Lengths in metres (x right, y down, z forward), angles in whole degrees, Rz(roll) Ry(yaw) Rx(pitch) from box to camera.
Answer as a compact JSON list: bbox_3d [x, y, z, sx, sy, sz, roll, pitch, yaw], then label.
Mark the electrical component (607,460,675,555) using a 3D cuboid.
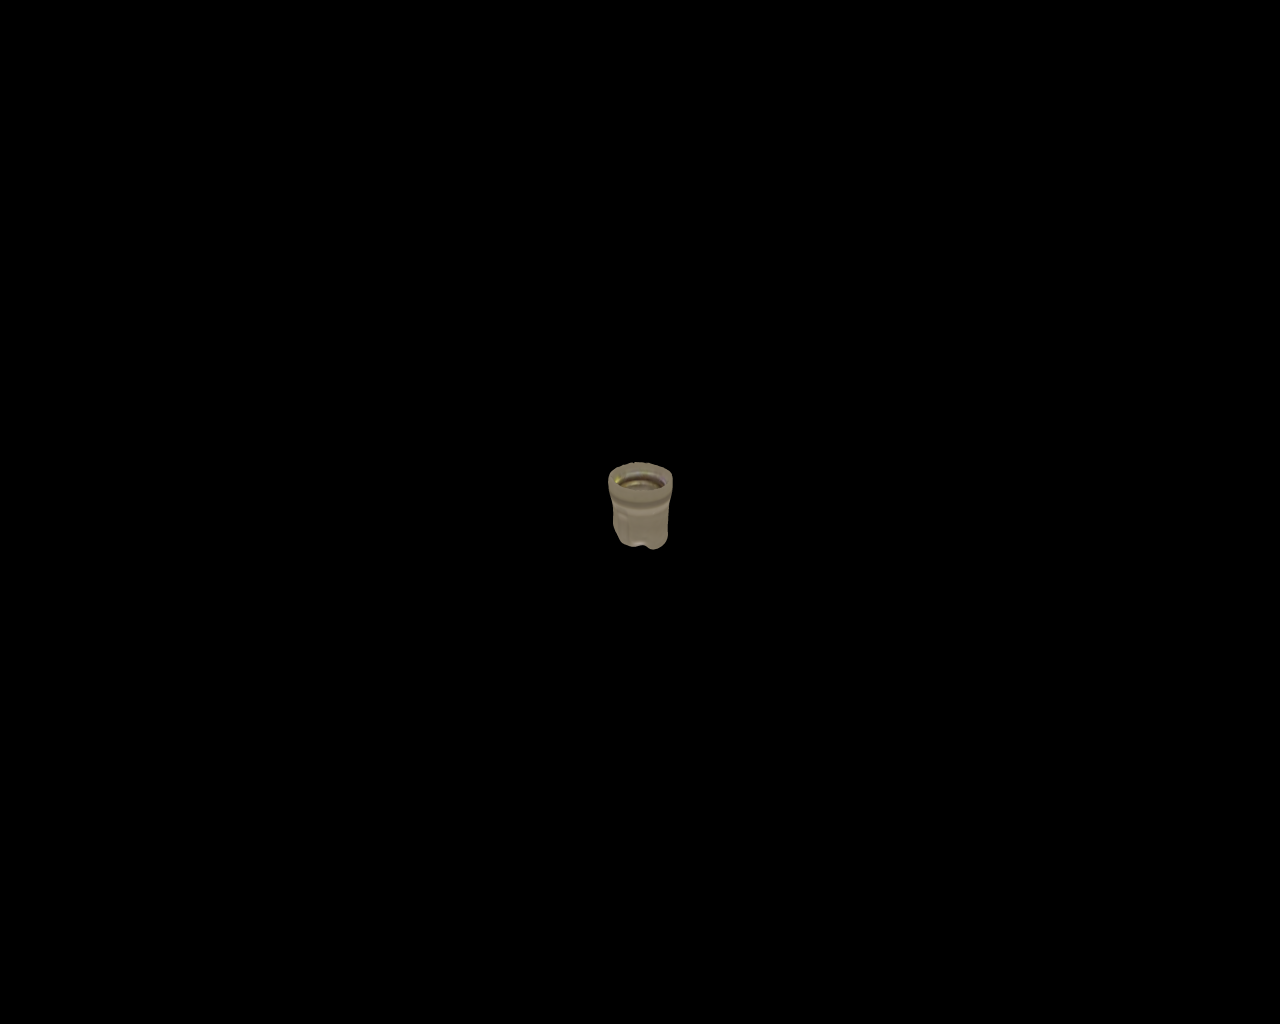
[{"bbox_3d":[0.001,-0.003,0.650,0.040,0.046,0.040,0,30,0],"label":"electrical component"}]
